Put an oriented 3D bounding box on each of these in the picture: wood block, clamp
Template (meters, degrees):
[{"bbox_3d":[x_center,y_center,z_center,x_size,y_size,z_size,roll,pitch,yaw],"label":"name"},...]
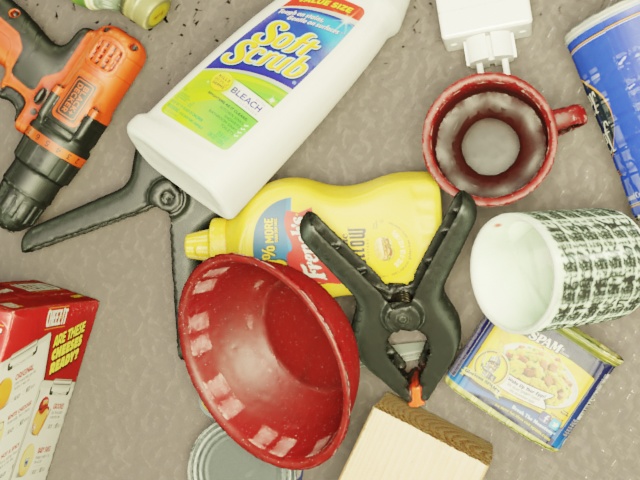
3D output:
[{"bbox_3d":[0.041,0.227,0.776,0.091,0.090,0.206,25,94,10],"label":"wood block"},{"bbox_3d":[-0.127,-0.033,0.838,0.164,0.036,0.210,27,92,2],"label":"clamp"},{"bbox_3d":[0.066,0.040,0.754,0.120,0.039,0.171,-12,120,17],"label":"clamp"}]

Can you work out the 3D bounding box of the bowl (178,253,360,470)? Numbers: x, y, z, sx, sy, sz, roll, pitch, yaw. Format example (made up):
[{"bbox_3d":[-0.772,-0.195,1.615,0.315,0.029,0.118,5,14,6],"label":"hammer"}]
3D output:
[{"bbox_3d":[-0.026,0.077,0.751,0.162,0.055,0.162,20,121,36],"label":"bowl"}]

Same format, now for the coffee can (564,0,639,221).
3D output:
[{"bbox_3d":[0.243,-0.096,0.739,0.103,0.102,0.140,-21,85,9],"label":"coffee can"}]

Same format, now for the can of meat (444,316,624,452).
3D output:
[{"bbox_3d":[0.153,0.093,0.775,0.102,0.057,0.084,33,96,10],"label":"can of meat"}]

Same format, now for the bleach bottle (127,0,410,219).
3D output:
[{"bbox_3d":[-0.022,-0.137,0.790,0.103,0.068,0.250,35,76,23],"label":"bleach bottle"}]

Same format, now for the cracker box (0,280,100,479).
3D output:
[{"bbox_3d":[-0.252,0.140,0.796,0.072,0.164,0.214,17,92,8],"label":"cracker box"}]

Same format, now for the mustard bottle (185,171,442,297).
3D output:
[{"bbox_3d":[-0.005,0.001,0.795,0.191,0.058,0.096,-2,108,6],"label":"mustard bottle"}]

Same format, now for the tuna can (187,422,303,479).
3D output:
[{"bbox_3d":[-0.057,0.177,0.824,0.086,0.033,0.086,0,88,11],"label":"tuna can"}]

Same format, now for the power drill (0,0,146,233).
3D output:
[{"bbox_3d":[-0.257,-0.124,0.850,0.187,0.057,0.184,34,89,1],"label":"power drill"}]

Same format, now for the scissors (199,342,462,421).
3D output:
[{"bbox_3d":[-0.002,0.079,0.822,0.201,0.016,0.096,-21,63,-5],"label":"scissors"}]

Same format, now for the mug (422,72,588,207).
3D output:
[{"bbox_3d":[0.134,-0.072,0.769,0.117,0.081,0.093,-21,85,10],"label":"mug"}]
